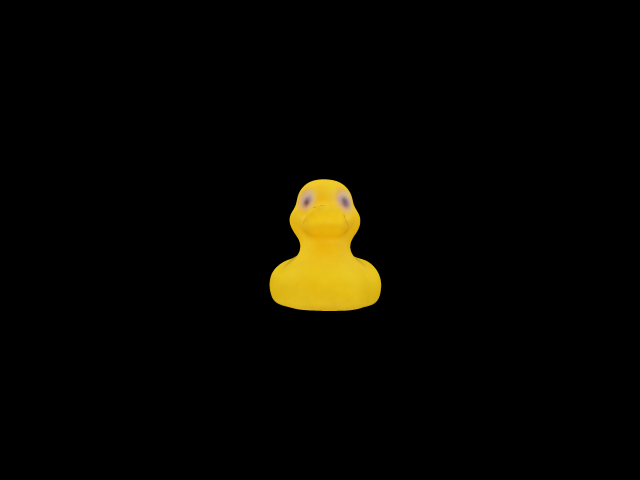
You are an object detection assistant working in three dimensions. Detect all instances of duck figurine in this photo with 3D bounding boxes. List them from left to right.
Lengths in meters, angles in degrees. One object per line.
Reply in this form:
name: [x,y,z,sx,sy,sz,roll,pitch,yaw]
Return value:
duck figurine: [0.004,0.001,0.400,0.077,0.086,0.104,0,0,0]
